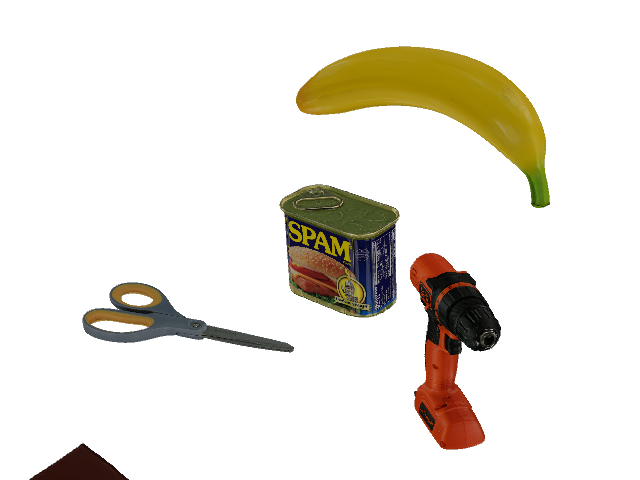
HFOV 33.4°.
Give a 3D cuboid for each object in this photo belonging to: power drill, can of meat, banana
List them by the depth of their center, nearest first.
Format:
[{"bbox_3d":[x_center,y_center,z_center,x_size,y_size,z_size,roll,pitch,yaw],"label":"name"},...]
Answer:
[{"bbox_3d":[0.064,-0.086,0.661,0.198,0.070,0.037,27,9,36],"label":"banana"},{"bbox_3d":[0.017,0.010,0.899,0.102,0.084,0.057,21,37,36],"label":"can of meat"},{"bbox_3d":[0.144,0.125,1.142,0.057,0.188,0.184,-6,23,-11],"label":"power drill"}]

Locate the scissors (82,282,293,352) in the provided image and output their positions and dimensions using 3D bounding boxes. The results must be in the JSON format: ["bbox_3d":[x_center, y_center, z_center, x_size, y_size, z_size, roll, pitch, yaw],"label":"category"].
[{"bbox_3d":[-0.127,0.074,1.037,0.201,0.016,0.096,2,32,-4],"label":"scissors"}]

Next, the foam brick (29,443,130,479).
[{"bbox_3d":[-0.096,0.138,0.462,0.078,0.051,0.052,27,45,34],"label":"foam brick"}]
